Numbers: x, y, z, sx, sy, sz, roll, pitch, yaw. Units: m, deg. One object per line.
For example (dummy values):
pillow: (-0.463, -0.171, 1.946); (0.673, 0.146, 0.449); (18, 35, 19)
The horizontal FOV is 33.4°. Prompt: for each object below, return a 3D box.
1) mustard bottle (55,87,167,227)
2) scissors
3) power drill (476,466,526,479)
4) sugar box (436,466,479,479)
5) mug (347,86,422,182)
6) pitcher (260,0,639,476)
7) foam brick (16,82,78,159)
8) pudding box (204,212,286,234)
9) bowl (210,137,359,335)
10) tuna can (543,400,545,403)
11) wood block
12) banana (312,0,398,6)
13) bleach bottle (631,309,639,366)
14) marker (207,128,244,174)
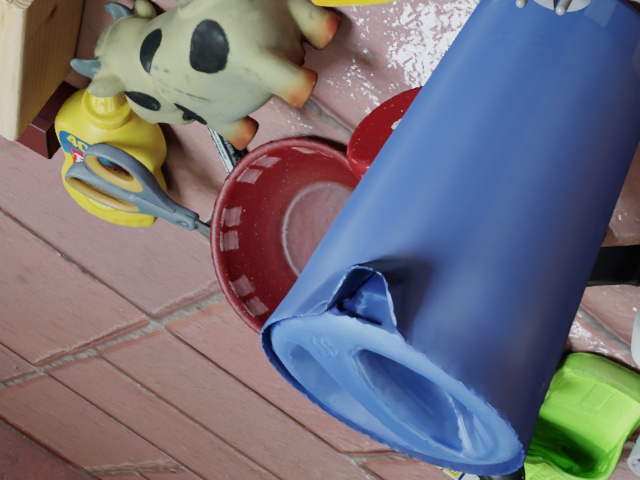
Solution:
mustard bottle: (-0.179, -0.081, 0.919); (0.096, 0.058, 0.192); (26, 154, 4)
scissors: (-0.117, -0.029, 0.883); (0.202, 0.016, 0.096); (20, 153, 2)
power drill: (0.088, 0.133, 0.895); (0.185, 0.057, 0.187); (48, -174, 29)
sugar box: (0.105, 0.191, 1.092); (0.176, 0.048, 0.093); (35, -178, -14)
mug: (0.074, -0.039, 0.671); (0.081, 0.093, 0.117); (55, 176, -32)
pitcher: (0.084, -0.010, 0.543); (0.145, 0.242, 0.149); (36, 155, -12)
foam brick: (-0.258, -0.119, 0.941); (0.078, 0.053, 0.051); (30, 155, 3)
pudding box: (-0.043, -0.007, 0.928); (0.090, 0.039, 0.114); (38, 153, -15)
bowl: (-0.005, 0.001, 0.824); (0.162, 0.162, 0.055); (16, -167, 29)
tuna can: (0.147, 0.106, 0.873); (0.086, 0.034, 0.086); (21, 173, 2)
wood block: (-0.232, -0.168, 0.778); (0.090, 0.090, 0.206); (32, 155, -5)
banana: (0.073, -0.145, 0.442); (0.069, 0.037, 0.198); (11, 157, -33)
bleach bottle: (0.292, 0.116, 0.765); (0.103, 0.068, 0.250); (4, 142, 40)
marker: (-0.078, -0.085, 0.846); (0.020, 0.020, 0.121); (17, 152, 26)
